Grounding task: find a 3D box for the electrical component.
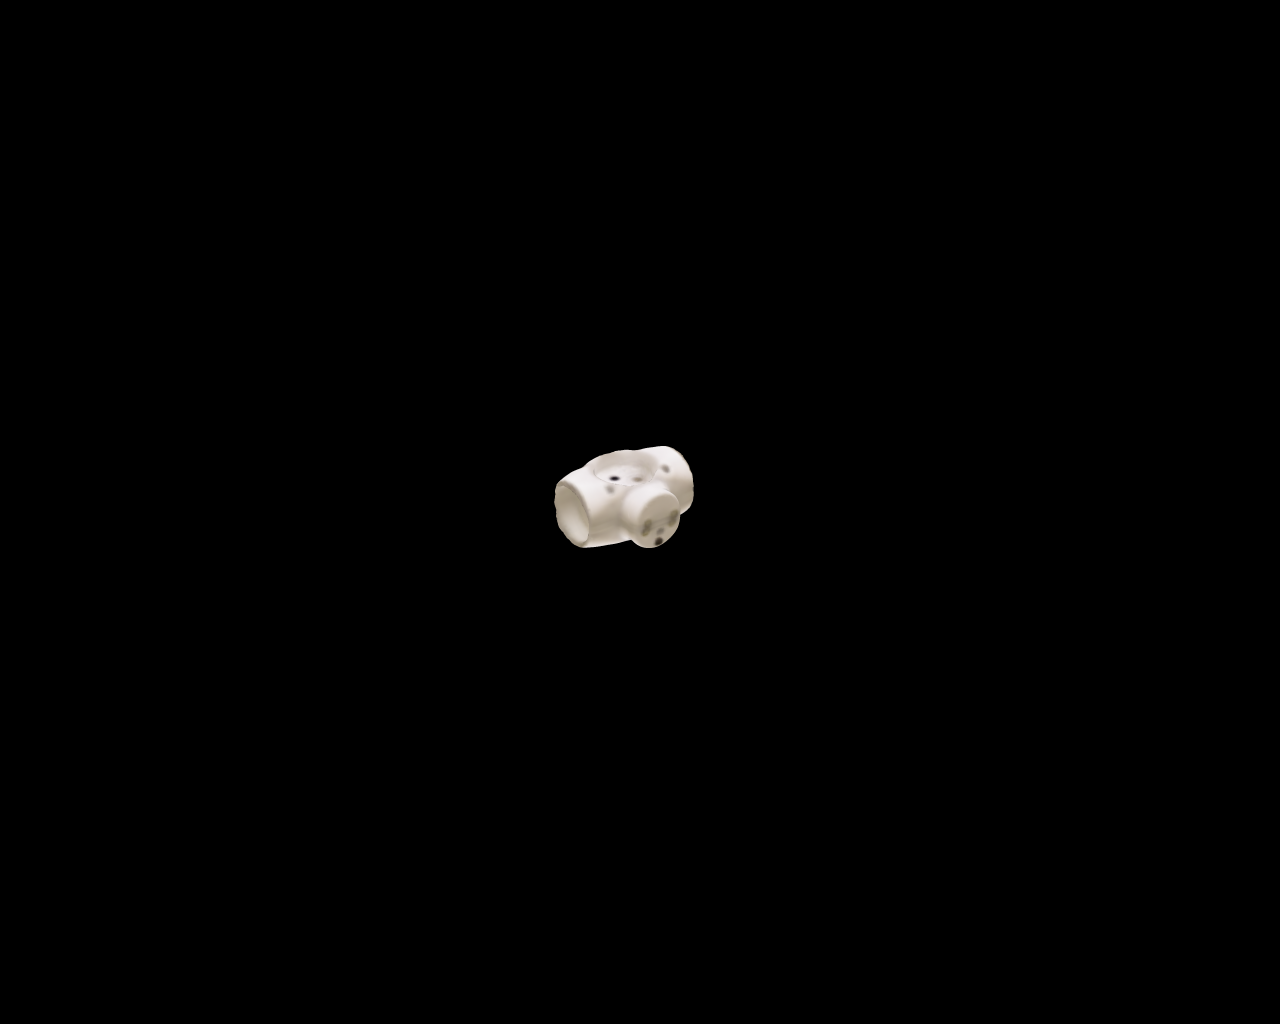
[{"bbox_3d":[0.001,-0.003,0.650,0.077,0.044,0.079,-20,36,-29],"label":"electrical component"}]
